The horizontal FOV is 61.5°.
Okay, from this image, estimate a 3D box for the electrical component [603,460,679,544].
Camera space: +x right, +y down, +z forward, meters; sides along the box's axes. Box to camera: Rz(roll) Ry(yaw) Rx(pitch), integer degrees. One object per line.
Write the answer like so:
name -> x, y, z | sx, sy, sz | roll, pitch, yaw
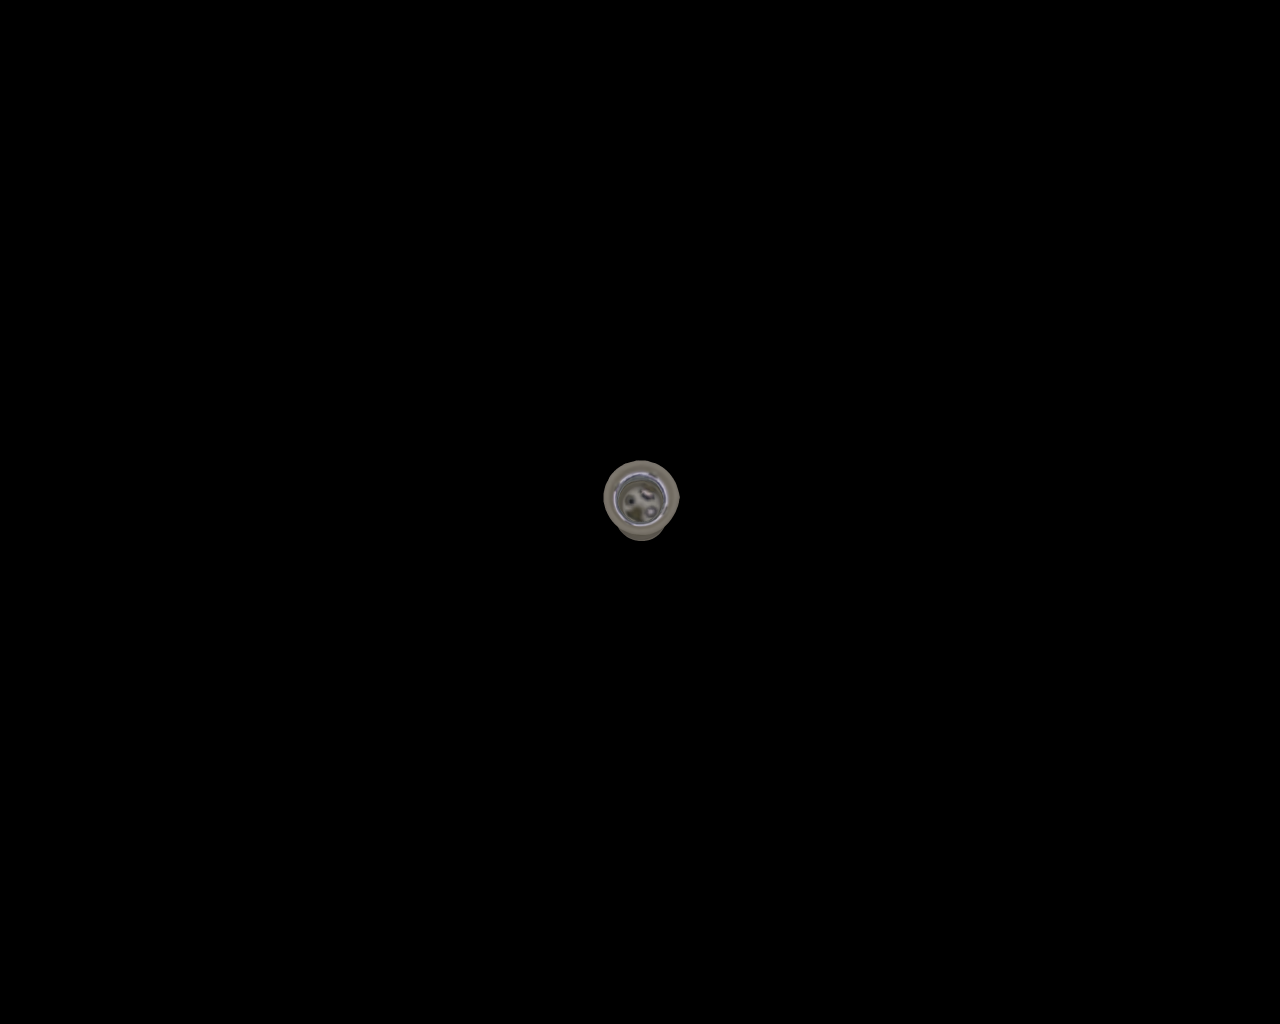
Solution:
electrical component -> 0.001, -0.003, 0.650 | 0.044, 0.044, 0.065 | 0, -11, 0
